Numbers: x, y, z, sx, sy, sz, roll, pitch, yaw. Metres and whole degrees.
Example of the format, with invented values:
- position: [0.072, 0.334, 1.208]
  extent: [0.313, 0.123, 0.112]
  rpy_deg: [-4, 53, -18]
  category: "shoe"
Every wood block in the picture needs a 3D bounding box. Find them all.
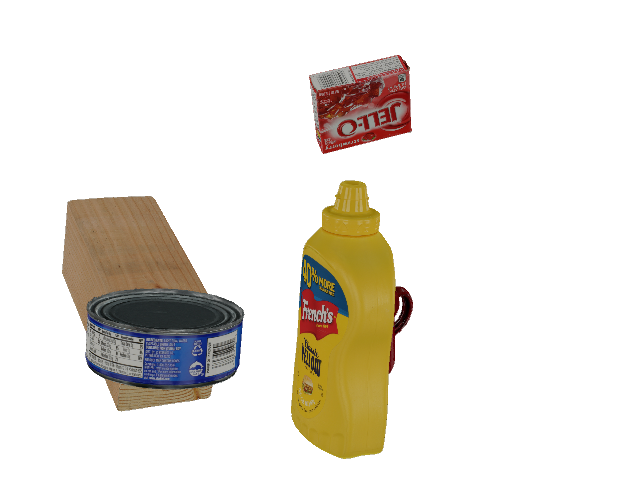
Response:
- position: [-0.171, 0.051, 0.995]
  extent: [0.090, 0.091, 0.206]
  rpy_deg: [-4, 36, -27]
  category: "wood block"

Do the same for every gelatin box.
- position: [0.038, -0.124, 0.975]
  extent: [0.089, 0.073, 0.030]
  rpy_deg: [-14, 46, -7]
  category: "gelatin box"

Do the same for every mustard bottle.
- position: [0.017, 0.052, 0.767]
  extent: [0.058, 0.192, 0.096]
  rpy_deg: [-3, 18, -23]
  category: "mustard bottle"

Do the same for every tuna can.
- position: [-0.086, 0.053, 0.587]
  extent: [0.086, 0.034, 0.086]
  rpy_deg: [5, 11, -1]
  category: "tuna can"

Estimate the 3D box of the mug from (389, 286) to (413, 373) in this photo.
- position: [0.041, 0.085, 1.040]
  extent: [0.117, 0.081, 0.093]
  rpy_deg: [-27, 43, -25]
  category: "mug"
